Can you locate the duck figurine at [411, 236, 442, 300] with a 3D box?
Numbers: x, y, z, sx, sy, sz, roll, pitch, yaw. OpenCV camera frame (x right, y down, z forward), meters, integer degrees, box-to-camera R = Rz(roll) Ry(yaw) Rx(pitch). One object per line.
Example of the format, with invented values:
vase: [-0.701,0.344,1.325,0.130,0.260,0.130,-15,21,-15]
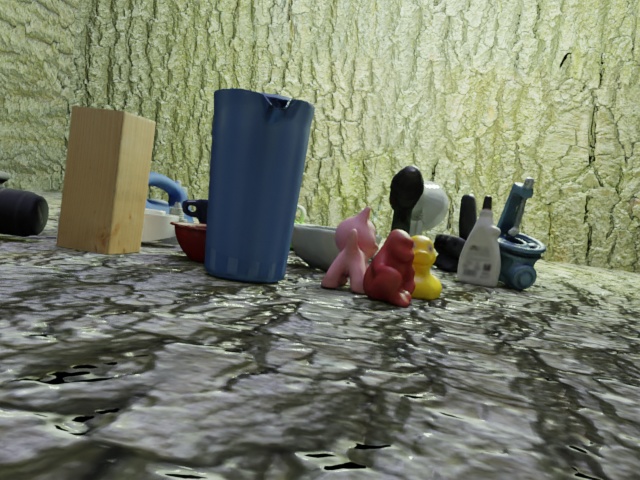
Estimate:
duck figurine: [0.140,0.036,0.826,0.077,0.086,0.104,8,3,3]

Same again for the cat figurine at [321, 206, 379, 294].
cat figurine: [0.048,0.009,0.806,0.067,0.118,0.128,8,3,9]

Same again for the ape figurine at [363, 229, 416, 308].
ape figurine: [0.094,0.033,0.721,0.078,0.092,0.075,5,4,-43]

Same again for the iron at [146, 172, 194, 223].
iron: [-0.340,-0.075,1.200,0.118,0.141,0.259,9,3,26]

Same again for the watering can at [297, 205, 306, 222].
watering can: [-0.117,-0.087,1.467,0.172,0.194,0.101,8,3,4]

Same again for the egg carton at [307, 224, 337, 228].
egg carton: [0.012,0.004,1.257,0.150,0.069,0.107,7,3,-13]

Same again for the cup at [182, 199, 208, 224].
cup: [-0.206,-0.028,1.089,0.118,0.095,0.091,6,3,-23]

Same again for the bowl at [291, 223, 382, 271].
bowl: [0.022,0.017,1.004,0.167,0.075,0.167,8,3,0]

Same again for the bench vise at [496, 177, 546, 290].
bench vise: [0.373,-0.019,1.170,0.122,0.220,0.206,6,3,-27]

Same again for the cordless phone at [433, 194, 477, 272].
cordless phone: [0.332,-0.017,1.364,0.094,0.185,0.147,7,3,-17]

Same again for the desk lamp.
desk lamp: [0.213,-0.047,1.355,0.117,0.213,0.204,10,4,33]

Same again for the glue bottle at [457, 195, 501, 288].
glue bottle: [0.312,0.001,1.097,0.077,0.173,0.037,9,4,29]

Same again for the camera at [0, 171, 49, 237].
camera: [-0.480,-0.054,0.829,0.137,0.101,0.143,8,3,1]

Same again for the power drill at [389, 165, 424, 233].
power drill: [0.168,-0.040,1.162,0.075,0.208,0.230,8,3,3]
